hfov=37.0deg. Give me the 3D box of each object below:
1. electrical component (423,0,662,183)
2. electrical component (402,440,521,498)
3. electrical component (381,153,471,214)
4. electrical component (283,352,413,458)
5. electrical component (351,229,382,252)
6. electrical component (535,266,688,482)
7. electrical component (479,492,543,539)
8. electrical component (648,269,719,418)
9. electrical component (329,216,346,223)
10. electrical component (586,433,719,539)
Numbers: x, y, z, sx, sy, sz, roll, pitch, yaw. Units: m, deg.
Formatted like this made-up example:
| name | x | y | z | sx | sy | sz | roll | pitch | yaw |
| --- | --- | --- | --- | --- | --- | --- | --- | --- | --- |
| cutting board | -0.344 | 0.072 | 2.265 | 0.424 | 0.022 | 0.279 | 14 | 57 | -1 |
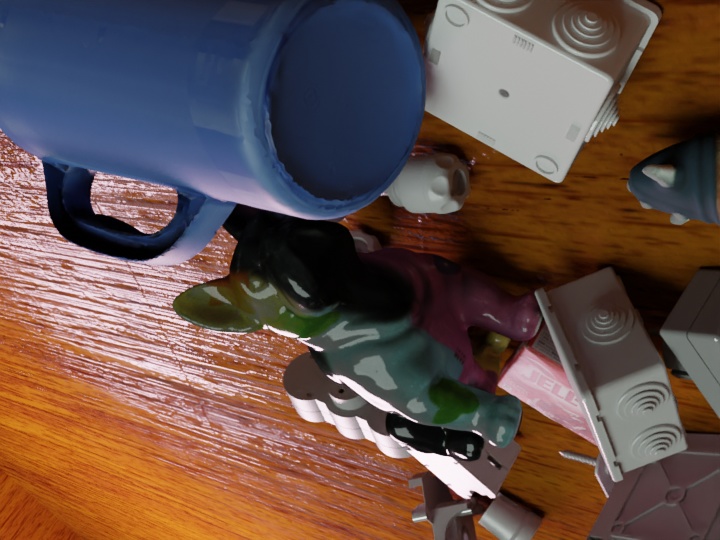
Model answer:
| name | x | y | z | sx | sy | sz | roll | pitch | yaw |
| --- | --- | --- | --- | --- | --- | --- | --- | --- | --- |
| electrical component | 0.076 | -0.096 | 0.494 | 0.100 | 0.048 | 0.099 | 30 | 153 | 9 |
| electrical component | 0.078 | 0.133 | 0.863 | 0.089 | 0.055 | 0.050 | 42 | 153 | -14 |
| electrical component | 0.032 | -0.050 | 0.630 | 0.061 | 0.035 | 0.035 | 1 | 139 | 36 |
| electrical component | -0.006 | 0.104 | 0.916 | 0.138 | 0.052 | 0.073 | 19 | 149 | 29 |
| electrical component | 0.000 | 0.000 | 0.756 | 0.035 | 0.035 | 0.061 | 25 | 154 | 19 |
| electrical component | 0.147 | 0.058 | 0.623 | 0.048 | 0.099 | 0.099 | -23 | 132 | 7 |
| electrical component | 0.136 | 0.229 | 0.975 | 0.046 | 0.040 | 0.040 | 35 | 154 | 13 |
| electrical component | 0.193 | 0.044 | 0.593 | 0.083 | 0.047 | 0.076 | 49 | 156 | -26 |
| electrical component | -0.015 | -0.061 | 0.667 | 0.044 | 0.044 | 0.065 | 37 | 149 | -4 |
| electrical component | 0.217 | 0.162 | 0.695 | 0.056 | 0.108 | 0.109 | 49 | 150 | -22 |
